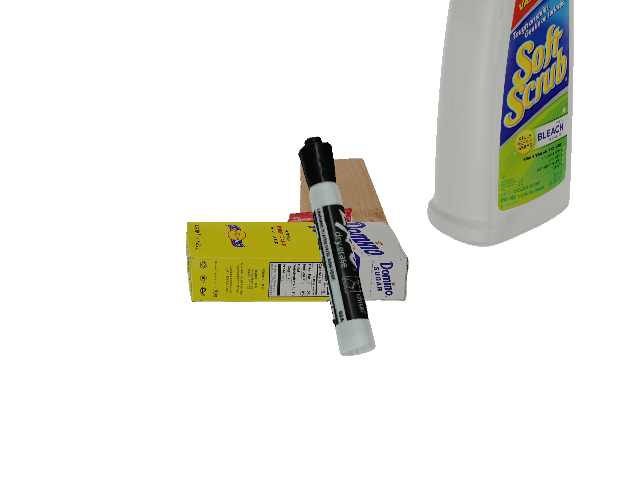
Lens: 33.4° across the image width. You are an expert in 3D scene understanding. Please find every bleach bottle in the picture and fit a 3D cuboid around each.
[{"bbox_3d":[0.118,-0.127,0.690,0.102,0.251,0.068,-23,33,-30],"label":"bleach bottle"}]

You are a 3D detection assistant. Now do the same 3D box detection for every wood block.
[{"bbox_3d":[0.027,-0.028,1.408,0.090,0.090,0.206,-2,27,-6],"label":"wood block"}]

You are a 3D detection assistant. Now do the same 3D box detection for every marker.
[{"bbox_3d":[0.008,0.001,0.570,0.020,0.121,0.020,-11,-17,-4],"label":"marker"}]

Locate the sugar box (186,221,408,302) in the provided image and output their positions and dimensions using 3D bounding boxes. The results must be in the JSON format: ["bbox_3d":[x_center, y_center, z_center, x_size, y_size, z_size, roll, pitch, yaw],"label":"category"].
[{"bbox_3d":[-0.022,0.016,0.888,0.176,0.048,0.093,-3,21,-8],"label":"sugar box"}]

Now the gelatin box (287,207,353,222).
[{"bbox_3d":[0.004,0.009,1.232,0.073,0.089,0.030,-4,28,7],"label":"gelatin box"}]
